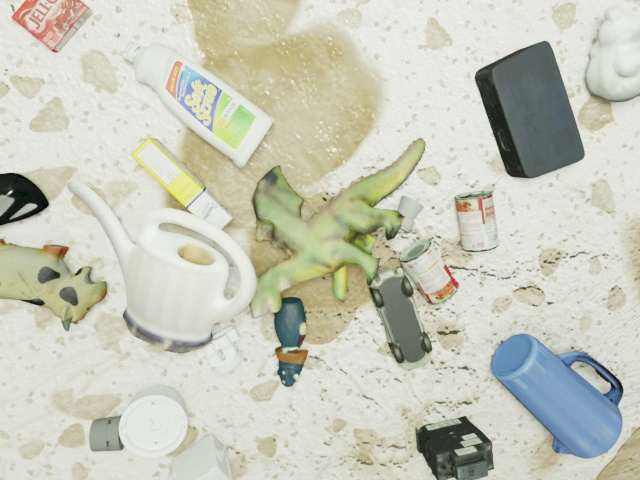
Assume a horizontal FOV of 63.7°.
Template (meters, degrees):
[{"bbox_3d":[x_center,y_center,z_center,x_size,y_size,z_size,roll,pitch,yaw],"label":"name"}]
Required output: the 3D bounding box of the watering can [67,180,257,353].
[{"bbox_3d":[-0.264,0.046,0.822,0.349,0.221,0.105,22,19,12],"label":"watering can"}]

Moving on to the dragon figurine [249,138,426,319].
[{"bbox_3d":[0.003,-0.044,0.882,0.242,0.414,0.121,27,-12,-6],"label":"dragon figurine"}]

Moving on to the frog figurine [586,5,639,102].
[{"bbox_3d":[0.538,-0.334,0.932,0.121,0.141,0.157,-30,-55,22],"label":"frog figurine"}]
